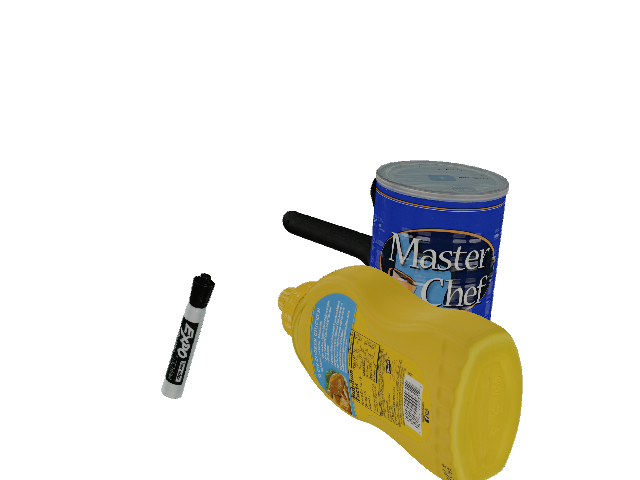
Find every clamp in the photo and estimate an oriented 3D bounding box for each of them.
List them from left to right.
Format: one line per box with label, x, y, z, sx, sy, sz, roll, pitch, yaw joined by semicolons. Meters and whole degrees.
clamp;0.068;0.011;1.209;0.164;0.036;0.210;-17;51;-36

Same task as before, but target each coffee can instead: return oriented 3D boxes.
coffee can;0.089;0.016;0.844;0.103;0.140;0.103;4;17;-1

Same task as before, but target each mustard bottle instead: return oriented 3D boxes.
mustard bottle;0.035;0.068;0.654;0.058;0.096;0.192;-18;28;-33

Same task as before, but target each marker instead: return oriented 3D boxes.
marker;-0.114;0.082;0.922;0.020;0.121;0.020;16;23;-7
